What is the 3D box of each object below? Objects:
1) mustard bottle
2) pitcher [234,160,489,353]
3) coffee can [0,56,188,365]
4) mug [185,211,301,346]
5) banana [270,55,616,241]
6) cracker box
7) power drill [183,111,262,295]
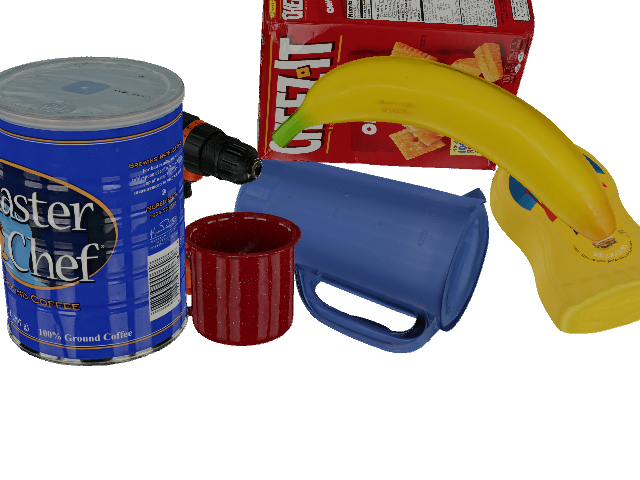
[{"bbox_3d":[0.183,-0.023,0.809,0.096,0.192,0.058,-14,-37,-13],"label":"mustard bottle"},{"bbox_3d":[0.035,0.002,1.062,0.243,0.145,0.149,17,23,21],"label":"pitcher"},{"bbox_3d":[-0.124,-0.018,0.581,0.103,0.140,0.103,2,26,-1],"label":"coffee can"},{"bbox_3d":[-0.074,0.032,0.844,0.117,0.081,0.093,-4,23,-12],"label":"mug"},{"bbox_3d":[0.075,-0.060,0.593,0.198,0.070,0.037,18,17,8],"label":"banana"},{"bbox_3d":[0.056,-0.137,0.893,0.213,0.072,0.164,2,-38,-4],"label":"cracker box"},{"bbox_3d":[-0.140,-0.041,1.103,0.185,0.188,0.057,24,34,29],"label":"power drill"}]
